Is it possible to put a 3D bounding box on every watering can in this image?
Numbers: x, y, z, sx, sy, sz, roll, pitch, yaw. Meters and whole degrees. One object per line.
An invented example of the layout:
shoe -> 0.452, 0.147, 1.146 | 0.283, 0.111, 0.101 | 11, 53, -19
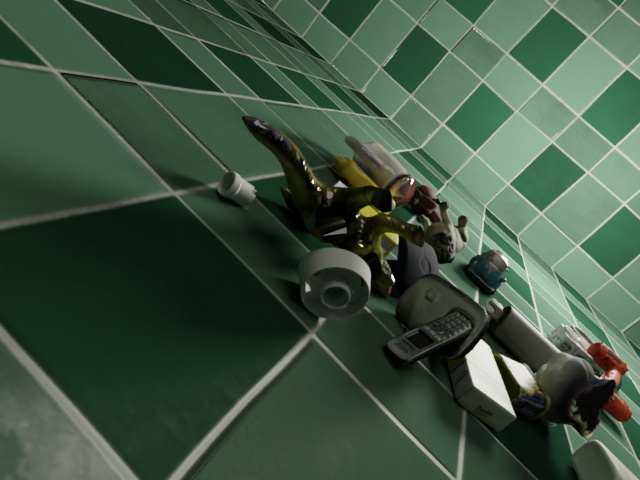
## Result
watering can -> 0.172, -0.180, 1.405 | 0.103, 0.227, 0.345 | -43, -21, 10

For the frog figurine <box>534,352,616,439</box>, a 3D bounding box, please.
frog figurine -> 0.441, 0.275, 0.964 | 0.122, 0.137, 0.160 | 7, 5, -21

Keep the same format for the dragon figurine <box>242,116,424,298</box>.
dragon figurine -> 0.002, -0.040, 0.800 | 0.406, 0.123, 0.243 | 44, -16, -22
